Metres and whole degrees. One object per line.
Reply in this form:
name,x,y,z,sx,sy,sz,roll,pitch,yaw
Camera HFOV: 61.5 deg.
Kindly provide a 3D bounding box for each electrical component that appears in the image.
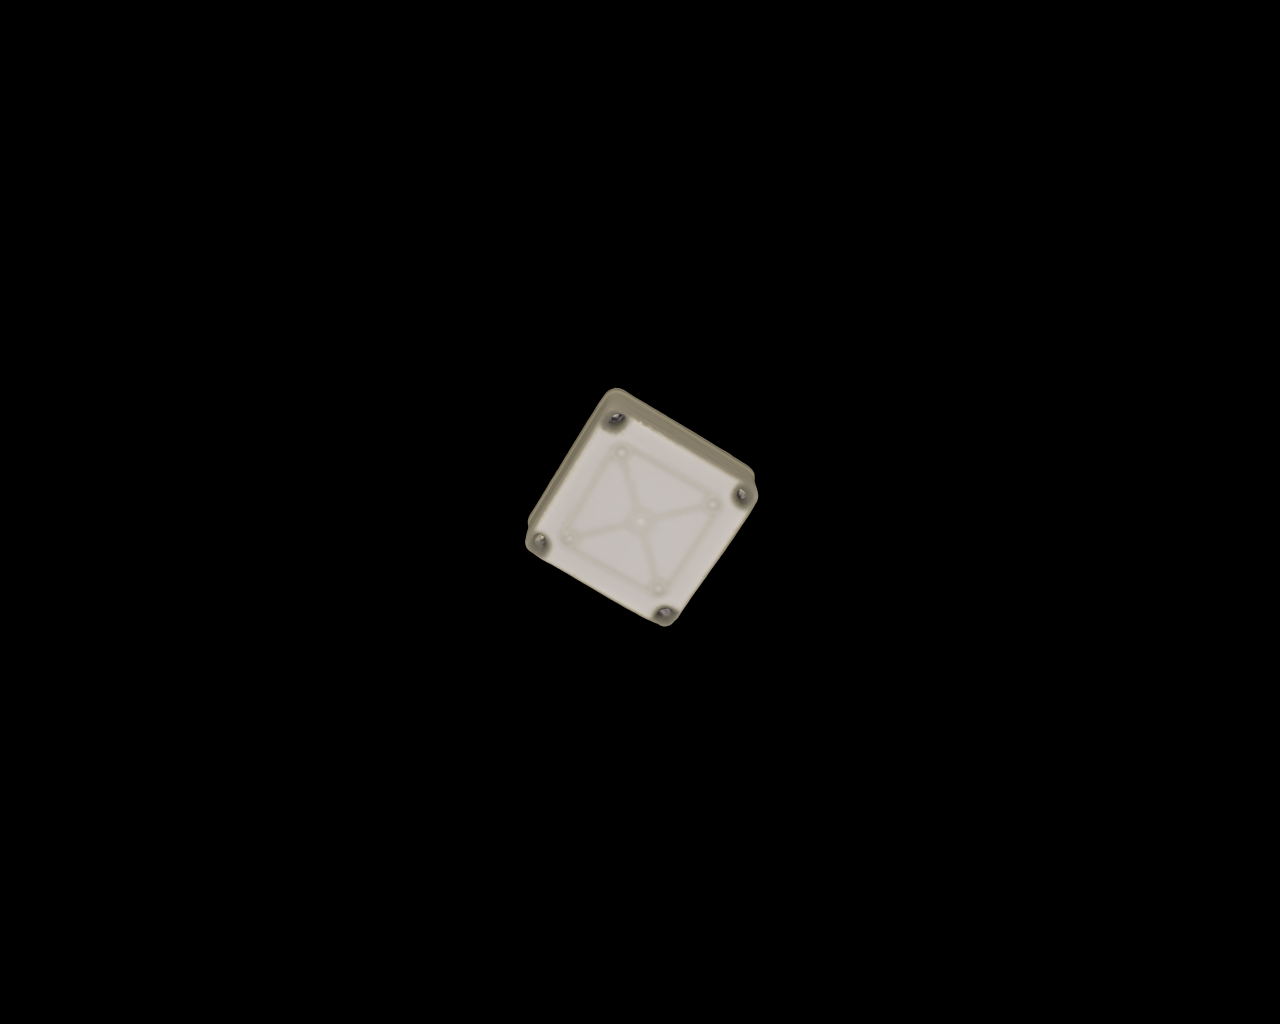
electrical component,0.001,-0.003,0.650,0.109,0.108,0.056,30,16,-9
